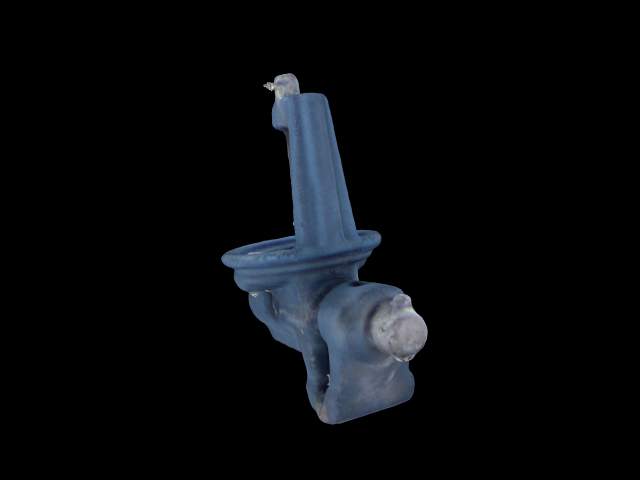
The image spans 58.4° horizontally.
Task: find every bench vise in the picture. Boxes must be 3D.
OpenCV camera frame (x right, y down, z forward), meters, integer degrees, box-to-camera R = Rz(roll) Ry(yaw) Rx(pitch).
[{"bbox_3d":[0.012,-0.001,0.408,0.206,0.220,0.122,19,27,41],"label":"bench vise"}]
